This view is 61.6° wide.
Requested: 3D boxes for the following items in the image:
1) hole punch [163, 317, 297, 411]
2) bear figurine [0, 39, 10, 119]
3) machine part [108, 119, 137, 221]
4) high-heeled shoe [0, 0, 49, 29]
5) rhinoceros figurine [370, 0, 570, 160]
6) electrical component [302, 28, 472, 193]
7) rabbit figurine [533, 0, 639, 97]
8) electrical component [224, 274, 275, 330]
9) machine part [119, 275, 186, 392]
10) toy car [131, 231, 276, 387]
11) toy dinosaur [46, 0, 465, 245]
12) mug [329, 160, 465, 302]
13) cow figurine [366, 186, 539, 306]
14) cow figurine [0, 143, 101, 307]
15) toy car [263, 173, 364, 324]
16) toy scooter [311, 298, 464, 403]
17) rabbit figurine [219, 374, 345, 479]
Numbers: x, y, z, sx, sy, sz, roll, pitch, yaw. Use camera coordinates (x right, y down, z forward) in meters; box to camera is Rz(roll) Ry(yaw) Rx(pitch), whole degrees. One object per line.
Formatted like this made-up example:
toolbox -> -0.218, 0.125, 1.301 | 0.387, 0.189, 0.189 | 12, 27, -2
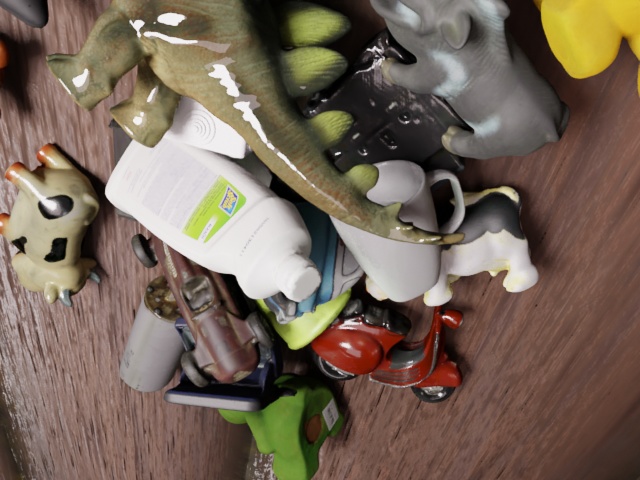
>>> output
hole punch -> -0.101, 0.135, 0.598 | 0.142, 0.092, 0.115 | 1, 169, 7
bear figurine -> -0.394, -0.205, 0.523 | 0.196, 0.132, 0.120 | 17, 132, -17
machine part -> -0.199, -0.073, 0.580 | 0.084, 0.039, 0.138 | 22, 130, 17
high-heeled shoe -> -0.254, -0.303, 0.401 | 0.145, 0.086, 0.248 | -22, 106, 37
rhinoceros figurine -> 0.090, -0.130, 0.355 | 0.073, 0.112, 0.190 | -43, 111, 0
electrical component -> 0.064, -0.100, 0.466 | 0.134, 0.058, 0.115 | 43, 128, -13
rabbit figurine -> 0.238, -0.155, 0.354 | 0.162, 0.122, 0.173 | -33, 124, 24
electrical component -> -0.095, 0.068, 0.629 | 0.048, 0.075, 0.119 | -5, 126, 22
machine part -> -0.209, 0.125, 0.704 | 0.079, 0.079, 0.243 | 30, 128, -4
toy car -> -0.122, 0.047, 0.542 | 0.089, 0.053, 0.202 | -29, 75, 2
toy dinosaur -> -0.087, -0.159, 0.376 | 0.198, 0.105, 0.471 | -34, 92, 7
mug -> 0.071, -0.008, 0.454 | 0.109, 0.081, 0.107 | -29, 125, -8
cow figurine -> 0.114, 0.007, 0.519 | 0.167, 0.068, 0.098 | -13, 114, 22
cow figurine -> -0.319, -0.004, 0.647 | 0.127, 0.085, 0.195 | 39, 126, -3
toy car -> -0.001, -0.002, 0.507 | 0.103, 0.161, 0.109 | 4, 165, -11
toy scooter -> 0.085, 0.110, 0.597 | 0.184, 0.075, 0.135 | 19, 131, -3
rabbit figurine -> -0.079, 0.220, 0.708 | 0.170, 0.121, 0.158 | 4, 134, 34
